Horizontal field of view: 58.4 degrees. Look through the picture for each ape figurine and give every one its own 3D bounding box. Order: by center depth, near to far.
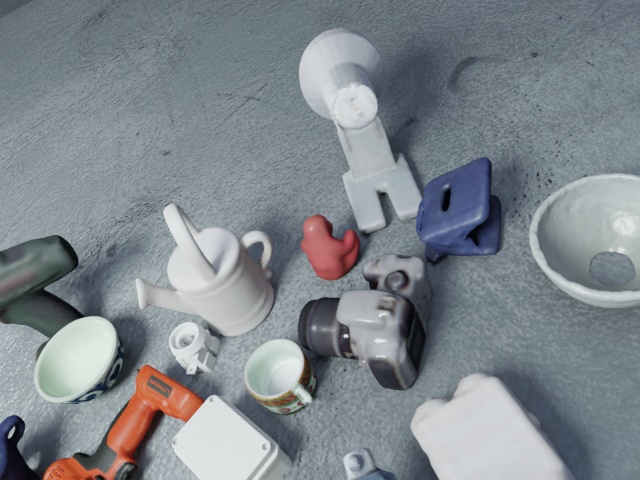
[{"bbox_3d":[0.007,0.003,0.750,0.077,0.092,0.076,6,55,29],"label":"ape figurine"}]

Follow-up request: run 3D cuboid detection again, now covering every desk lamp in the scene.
[{"bbox_3d":[0.056,-0.156,0.777,0.118,0.214,0.203,-21,47,7],"label":"desk lamp"}]

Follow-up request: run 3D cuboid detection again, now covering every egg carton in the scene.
[{"bbox_3d":[0.158,0.199,0.531,0.107,0.070,0.150,-31,46,-3],"label":"egg carton"}]

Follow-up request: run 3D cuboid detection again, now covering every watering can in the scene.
[{"bbox_3d":[-0.146,0.037,0.719,0.100,0.195,0.173,30,69,39],"label":"watering can"}]

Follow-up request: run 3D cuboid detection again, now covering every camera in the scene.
[{"bbox_3d":[0.048,0.083,0.657,0.136,0.101,0.143,1,53,25],"label":"camera"}]

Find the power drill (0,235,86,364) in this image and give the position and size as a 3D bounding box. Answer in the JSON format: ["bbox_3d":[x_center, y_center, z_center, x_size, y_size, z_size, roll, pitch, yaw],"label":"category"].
[{"bbox_3d":[-0.407,0.102,0.771,0.230,0.209,0.075,-37,47,-9],"label":"power drill"}]

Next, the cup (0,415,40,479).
[{"bbox_3d":[-0.377,0.279,0.687,0.091,0.095,0.118,6,55,28],"label":"cup"}]

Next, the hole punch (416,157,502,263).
[{"bbox_3d":[0.169,-0.038,0.712,0.100,0.091,0.108,-3,51,22],"label":"hole punch"}]

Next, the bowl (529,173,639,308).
[{"bbox_3d":[0.314,0.012,0.616,0.167,0.075,0.167,-12,48,15],"label":"bowl"}]

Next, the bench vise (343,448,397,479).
[{"bbox_3d":[0.043,0.256,0.430,0.121,0.220,0.206,-38,47,-9],"label":"bench vise"}]
